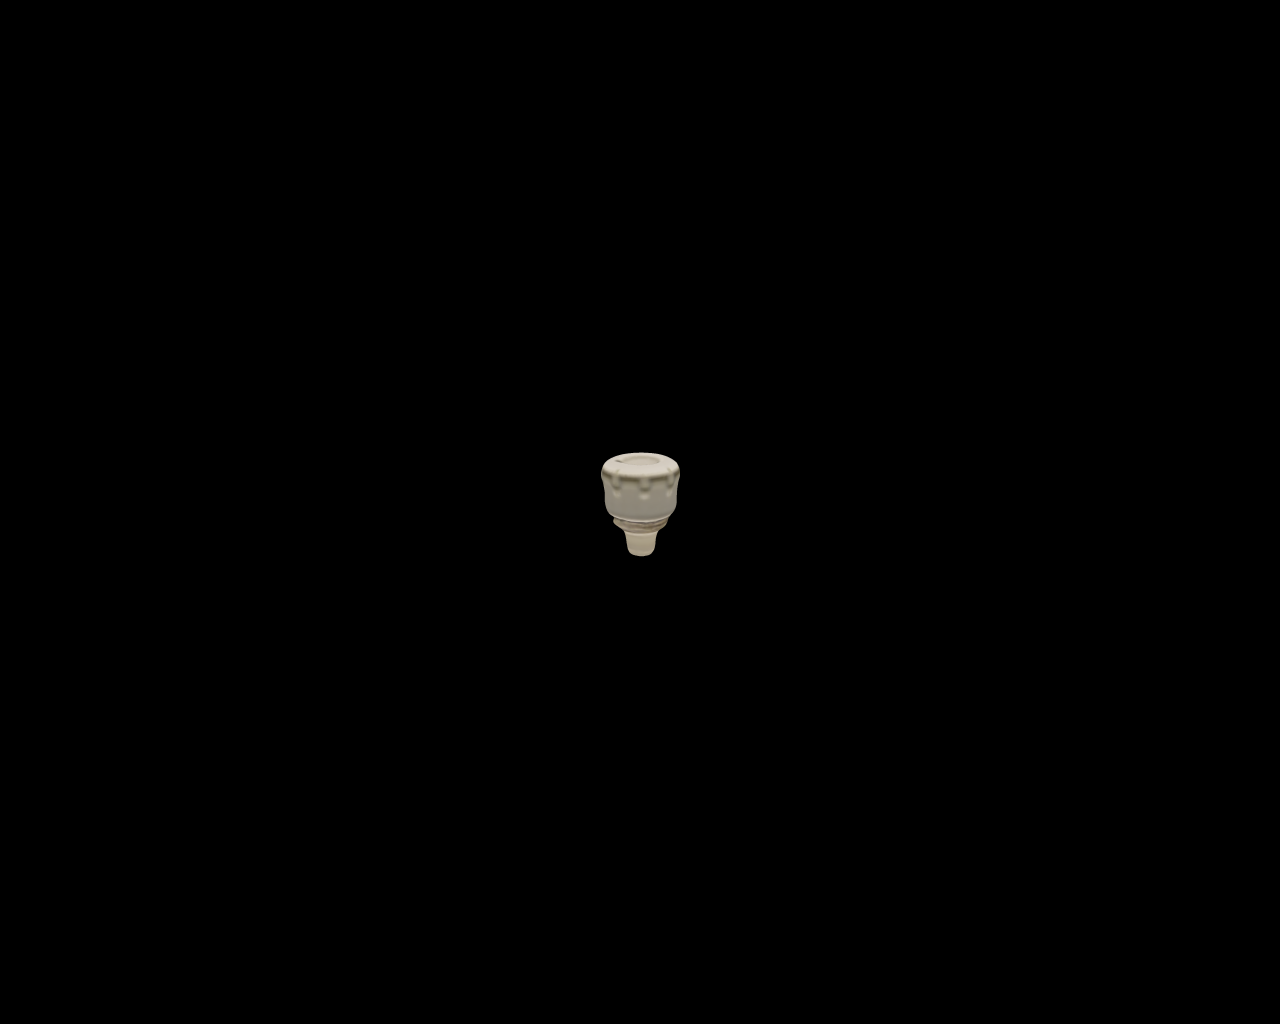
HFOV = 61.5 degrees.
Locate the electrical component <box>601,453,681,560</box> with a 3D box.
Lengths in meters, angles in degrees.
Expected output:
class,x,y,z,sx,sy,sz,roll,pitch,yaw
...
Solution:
class,x,y,z,sx,sy,sz,roll,pitch,yaw
electrical component,0.001,-0.003,0.650,0.048,0.062,0.048,0,18,0
